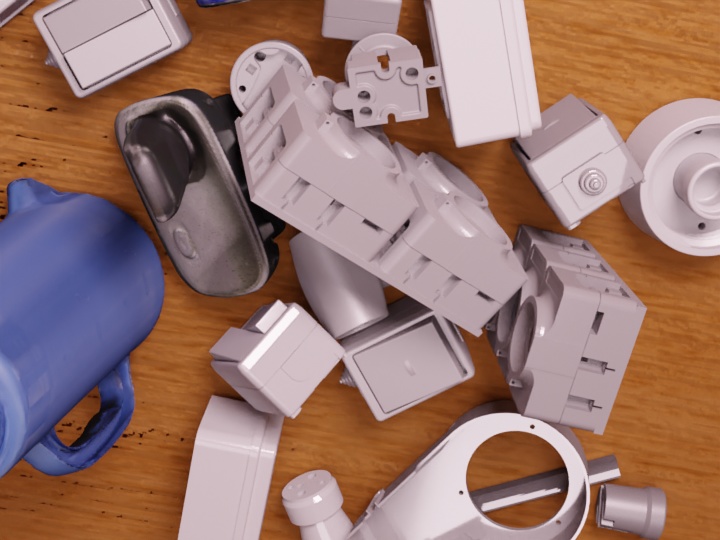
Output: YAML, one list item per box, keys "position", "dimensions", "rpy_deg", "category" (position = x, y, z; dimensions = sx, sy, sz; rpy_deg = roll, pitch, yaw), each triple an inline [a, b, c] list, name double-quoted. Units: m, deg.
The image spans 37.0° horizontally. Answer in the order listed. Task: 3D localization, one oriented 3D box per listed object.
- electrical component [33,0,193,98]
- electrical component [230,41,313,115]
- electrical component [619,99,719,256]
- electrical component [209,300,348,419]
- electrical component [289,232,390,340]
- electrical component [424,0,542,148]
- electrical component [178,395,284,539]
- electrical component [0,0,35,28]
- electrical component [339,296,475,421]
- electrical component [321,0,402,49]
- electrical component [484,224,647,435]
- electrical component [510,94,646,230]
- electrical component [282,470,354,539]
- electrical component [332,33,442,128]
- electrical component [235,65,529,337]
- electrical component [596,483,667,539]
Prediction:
- position: [-0.168, -0.157, 0.711]
  dimensions: [0.096, 0.061, 0.061]
  rpy_deg: [-25, 106, 6]
  category: "electrical component"
- position: [-0.058, -0.129, 0.729]
  dimensions: [0.055, 0.047, 0.055]
  rpy_deg: [0, 107, -1]
  category: "electrical component"
- position: [0.240, -0.061, 0.750]
  dimensions: [0.108, 0.060, 0.108]
  rpy_deg: [0, 107, -1]
  category: "electrical component"
- position: [-0.064, 0.061, 0.768]
  dimensions: [0.061, 0.096, 0.061]
  rpy_deg: [45, 72, -14]
  category: "electrical component"
- position: [0.000, 0.000, 0.768]
  dimensions: [0.079, 0.043, 0.077]
  rpy_deg: [-22, 82, -26]
  category: "electrical component"
- position: [0.076, -0.144, 0.696]
  dimensions: [0.056, 0.108, 0.108]
  rpy_deg: [-10, 107, 5]
  category: "electrical component"
- position: [-0.096, 0.160, 0.803]
  dimensions: [0.057, 0.078, 0.113]
  rpy_deg: [12, 107, -2]
  category: "electrical component"
- position: [-0.274, -0.201, 0.697]
  dimensions: [0.109, 0.056, 0.108]
  rpy_deg: [-35, 105, 9]
  category: "electrical component"
- position: [0.028, 0.064, 0.784]
  dimensions: [0.096, 0.061, 0.061]
  rpy_deg: [-27, 106, 7]
  category: "electrical component"
- position: [0.001, -0.178, 0.706]
  dimensions: [0.047, 0.083, 0.075]
  rpy_deg: [6, 145, -3]
  category: "electrical component"
- position: [0.130, 0.034, 0.730]
  dimensions: [0.062, 0.150, 0.089]
  rpy_deg: [13, 107, -7]
  category: "electrical component"
- position: [0.144, -0.075, 0.725]
  dimensions: [0.062, 0.096, 0.061]
  rpy_deg: [-33, 105, 9]
  category: "electrical component"
- position: [-0.032, 0.189, 0.830]
  dimensions: [0.045, 0.045, 0.055]
  rpy_deg: [-20, 107, 5]
  category: "electrical component"
- position: [0.015, -0.117, 0.658]
  dimensions: [0.066, 0.055, 0.048]
  rpy_deg: [-8, 118, 1]
  category: "electrical component"
- position: [0.017, -0.048, 0.696]
  dimensions: [0.186, 0.105, 0.060]
  rpy_deg: [31, 112, -28]
  category: "electrical component"
- position: [0.211, 0.187, 0.839]
  dimensions: [0.046, 0.040, 0.040]
  rpy_deg: [9, 107, 1]
  category: "electrical component"
